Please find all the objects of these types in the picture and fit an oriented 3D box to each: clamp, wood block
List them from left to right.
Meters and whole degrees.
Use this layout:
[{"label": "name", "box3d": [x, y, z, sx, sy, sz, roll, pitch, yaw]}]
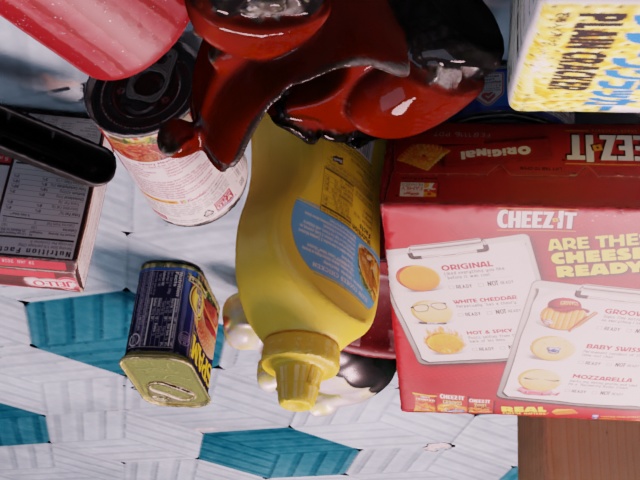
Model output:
[{"label": "clamp", "box3d": [-0.229, -0.089, 0.578, 0.210, 0.036, 0.164, 12, 158, 14]}, {"label": "wood block", "box3d": [0.197, 0.140, 0.785, 0.091, 0.206, 0.090, 5, 151, 0]}]

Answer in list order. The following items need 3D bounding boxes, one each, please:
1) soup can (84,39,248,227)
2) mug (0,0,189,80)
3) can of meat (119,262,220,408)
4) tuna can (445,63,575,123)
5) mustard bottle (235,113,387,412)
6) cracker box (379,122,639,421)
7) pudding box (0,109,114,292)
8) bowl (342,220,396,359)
[{"label": "soup can", "box3d": [-0.085, -0.060, 0.617, 0.068, 0.068, 0.102, -2, 151, 12]}, {"label": "mug", "box3d": [-0.117, -0.126, 0.492, 0.117, 0.093, 0.081, 3, 160, 37]}, {"label": "can of meat", "box3d": [-0.116, 0.076, 0.847, 0.057, 0.084, 0.102, 1, 151, 8]}, {"label": "tuna can", "box3d": [0.104, -0.063, 0.616, 0.086, 0.033, 0.086, 5, 153, 2]}, {"label": "mustard bottle", "box3d": [-0.004, 0.001, 0.585, 0.058, 0.191, 0.096, -16, 145, 32]}, {"label": "cracker box", "box3d": [0.125, 0.025, 0.629, 0.164, 0.072, 0.214, 1, 141, 9]}, {"label": "pudding box", "box3d": [-0.179, -0.026, 0.646, 0.090, 0.113, 0.039, 6, 148, -2]}, {"label": "bowl", "box3d": [0.055, 0.030, 0.767, 0.162, 0.055, 0.162, 4, 151, 2]}]
